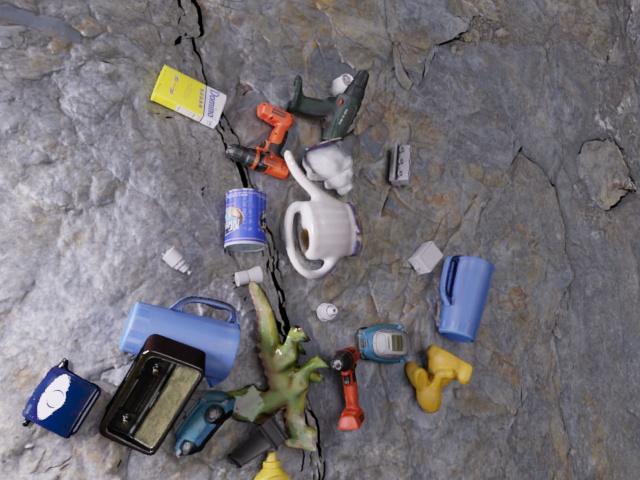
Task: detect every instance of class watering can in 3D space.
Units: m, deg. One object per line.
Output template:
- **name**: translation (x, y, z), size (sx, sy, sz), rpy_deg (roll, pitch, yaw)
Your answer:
- **watering can**: translation (0.004, -0.070, 1.389), size (0.225, 0.103, 0.349), rpy_deg (-1, 83, -29)

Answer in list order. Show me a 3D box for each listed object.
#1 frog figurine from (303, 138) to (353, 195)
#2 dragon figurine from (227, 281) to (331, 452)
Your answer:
- **frog figurine**: translation (0.028, -0.197, 1.443), size (0.137, 0.123, 0.159), rpy_deg (-18, 95, 2)
- **dragon figurine**: translation (-0.121, 0.324, 1.224), size (0.246, 0.121, 0.409), rpy_deg (-40, 95, -22)
